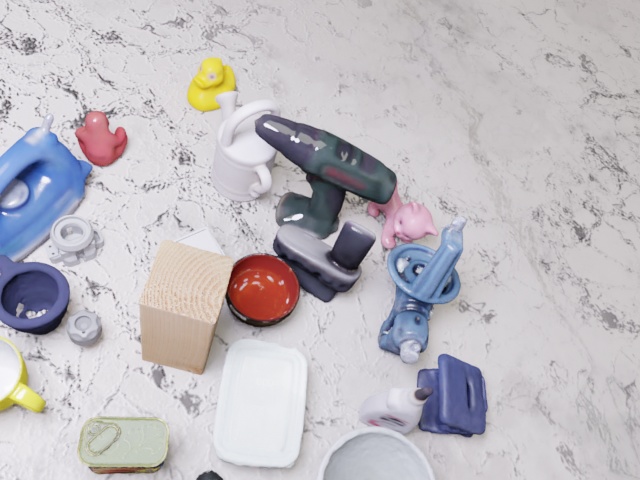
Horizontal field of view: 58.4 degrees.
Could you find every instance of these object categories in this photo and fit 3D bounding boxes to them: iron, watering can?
[{"bbox_3d":[-0.435,-0.058,0.795,0.118,0.141,0.258,27,58,0],"label":"iron"},{"bbox_3d":[-0.121,-0.158,0.913,0.172,0.194,0.101,42,59,9],"label":"watering can"}]

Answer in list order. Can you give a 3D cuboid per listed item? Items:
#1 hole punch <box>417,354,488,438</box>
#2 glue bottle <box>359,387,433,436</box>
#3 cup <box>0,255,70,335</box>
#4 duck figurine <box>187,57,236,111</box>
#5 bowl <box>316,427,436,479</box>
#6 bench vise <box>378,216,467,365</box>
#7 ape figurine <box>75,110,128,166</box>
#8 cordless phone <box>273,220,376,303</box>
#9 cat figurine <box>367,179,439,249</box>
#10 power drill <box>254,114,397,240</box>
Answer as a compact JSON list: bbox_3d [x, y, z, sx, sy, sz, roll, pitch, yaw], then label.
[{"bbox_3d":[0.204,0.230,0.850,0.101,0.091,0.108,11,59,-10],"label":"hole punch"},{"bbox_3d":[0.112,0.225,0.777,0.078,0.173,0.037,18,58,-6],"label":"glue bottle"},{"bbox_3d":[-0.385,0.079,0.760,0.117,0.095,0.092,44,59,10],"label":"cup"},{"bbox_3d":[-0.193,-0.293,1.032,0.077,0.086,0.105,37,58,6],"label":"duck figurine"},{"bbox_3d":[0.067,0.338,0.758,0.168,0.074,0.167,7,60,-12],"label":"bowl"},{"bbox_3d":[0.167,0.075,0.851,0.122,0.219,0.207,3,61,-14],"label":"bench vise"},{"bbox_3d":[-0.350,-0.169,0.912,0.078,0.092,0.076,12,59,-9],"label":"ape figurine"},{"bbox_3d":[0.008,0.003,0.865,0.147,0.185,0.094,27,58,0],"label":"cordless phone"},{"bbox_3d":[0.144,-0.044,0.971,0.067,0.117,0.127,-14,66,-23],"label":"cat figurine"},{"bbox_3d":[-0.006,-0.091,0.900,0.230,0.208,0.075,16,58,-7],"label":"power drill"}]
